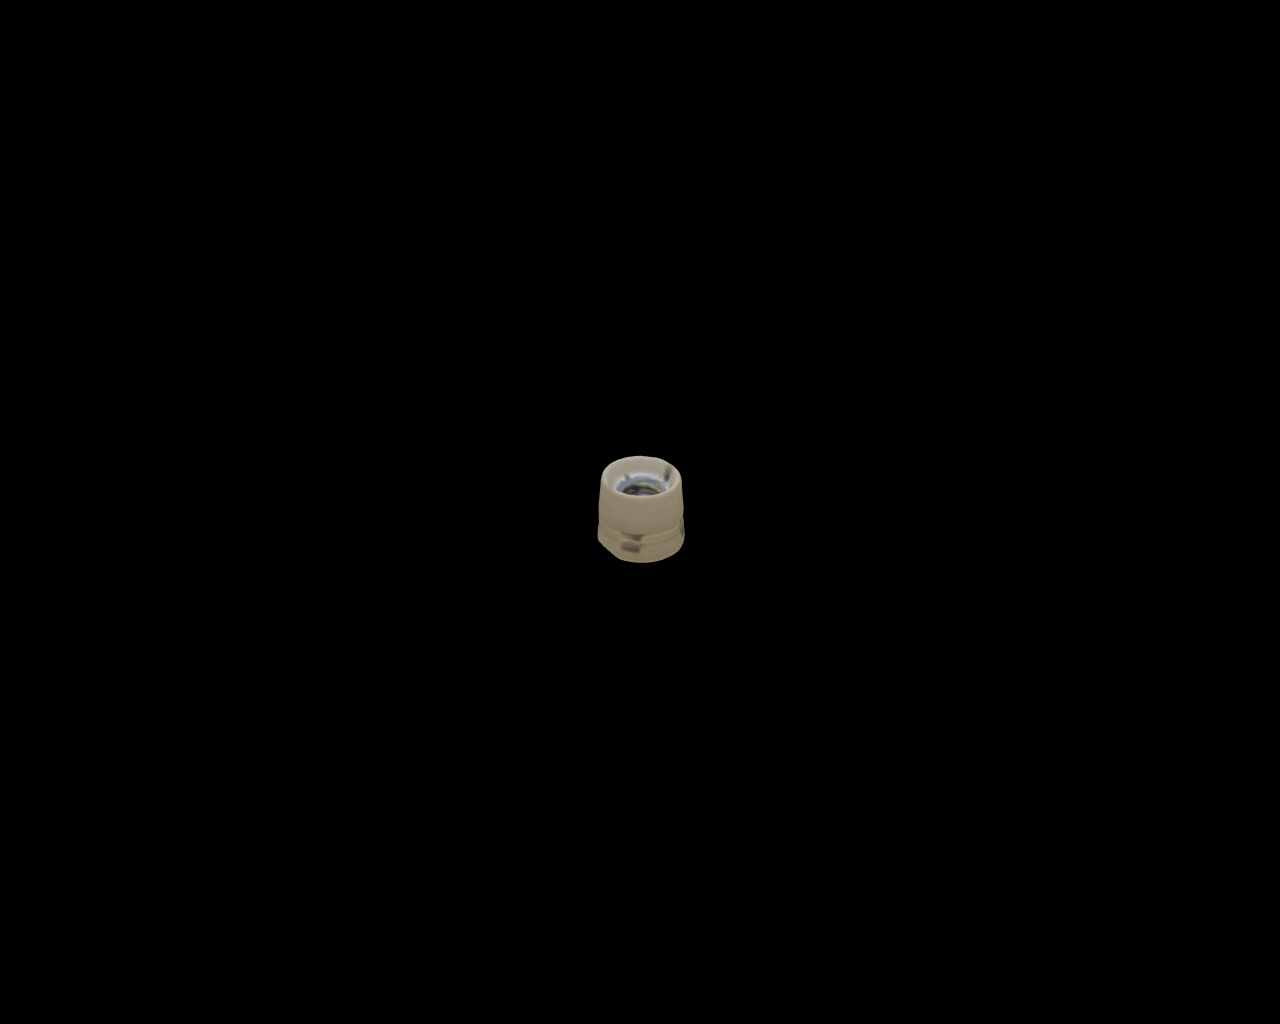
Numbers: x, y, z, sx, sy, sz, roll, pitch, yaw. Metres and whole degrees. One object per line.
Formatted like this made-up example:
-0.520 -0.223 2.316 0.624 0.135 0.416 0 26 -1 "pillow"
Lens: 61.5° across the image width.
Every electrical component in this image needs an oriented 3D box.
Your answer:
0.001 -0.003 0.650 0.055 0.047 0.055 0 34 0 "electrical component"
